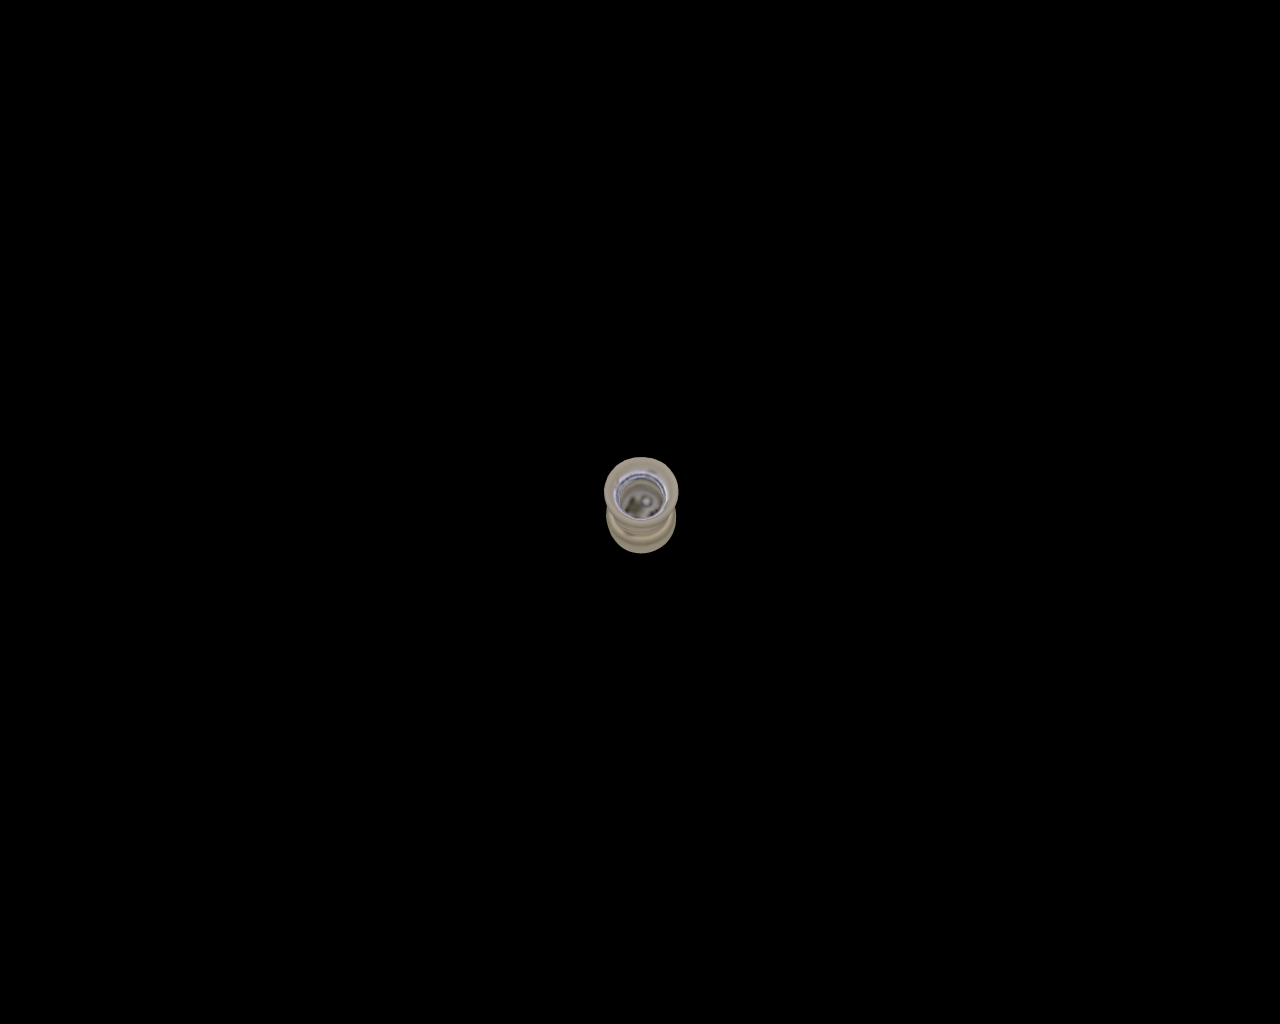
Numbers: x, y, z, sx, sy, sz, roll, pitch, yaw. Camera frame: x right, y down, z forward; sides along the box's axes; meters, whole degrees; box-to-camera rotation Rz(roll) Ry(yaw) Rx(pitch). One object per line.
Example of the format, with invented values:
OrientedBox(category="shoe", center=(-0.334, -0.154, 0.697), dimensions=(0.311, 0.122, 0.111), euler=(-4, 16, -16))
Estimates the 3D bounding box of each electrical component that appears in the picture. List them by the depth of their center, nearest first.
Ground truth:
OrientedBox(category="electrical component", center=(0.001, -0.003, 0.650), dimensions=(0.045, 0.045, 0.055), euler=(0, -23, 0))
